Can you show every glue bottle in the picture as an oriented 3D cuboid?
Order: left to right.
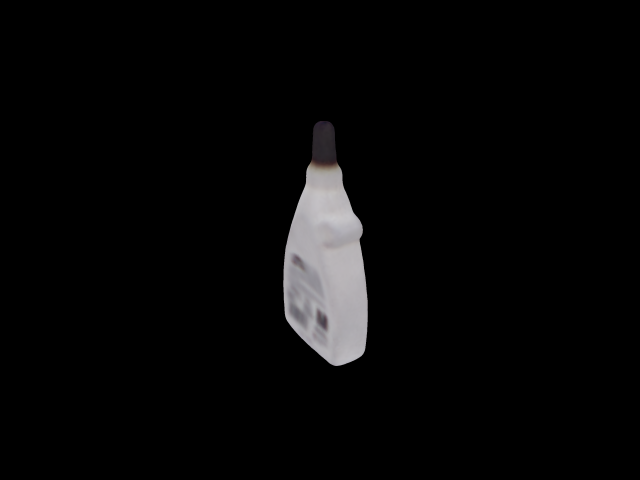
[{"bbox_3d":[0.004,0.001,0.400,0.037,0.173,0.077,-19,36,-29],"label":"glue bottle"}]
